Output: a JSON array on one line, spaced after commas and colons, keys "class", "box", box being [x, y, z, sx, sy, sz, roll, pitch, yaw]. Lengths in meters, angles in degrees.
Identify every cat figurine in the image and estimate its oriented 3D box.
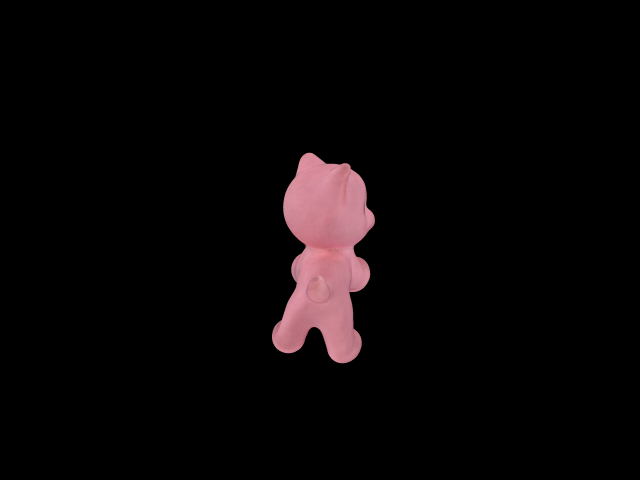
[{"class": "cat figurine", "box": [0.004, 0.001, 0.400, 0.067, 0.118, 0.128, 4, 46, 5]}]
